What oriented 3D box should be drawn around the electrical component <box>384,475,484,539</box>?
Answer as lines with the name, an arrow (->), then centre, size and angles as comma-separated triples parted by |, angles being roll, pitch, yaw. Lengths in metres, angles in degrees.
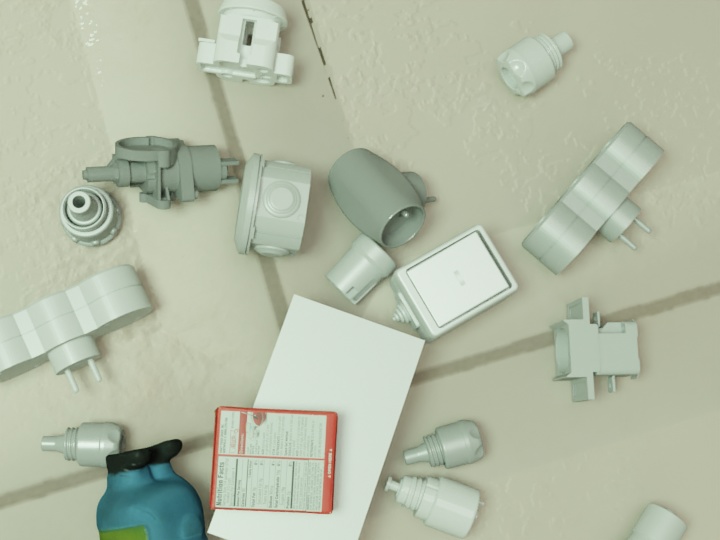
electrical component -> 0.057, 0.179, 0.834 | 0.078, 0.040, 0.040 | 20, 80, 0

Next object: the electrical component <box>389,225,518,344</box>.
electrical component -> 0.068, 0.014, 0.853 | 0.096, 0.061, 0.061 | -29, 83, -8

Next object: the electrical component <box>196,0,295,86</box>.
electrical component -> -0.091, -0.188, 0.879 | 0.078, 0.058, 0.057 | 8, 83, -2

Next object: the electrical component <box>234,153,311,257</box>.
electrical component -> -0.069, -0.049, 0.846 | 0.051, 0.080, 0.080 | 9, 80, -8

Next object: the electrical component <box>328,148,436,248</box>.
electrical component -> 0.027, -0.060, 0.866 | 0.079, 0.043, 0.077 | -9, 45, -39

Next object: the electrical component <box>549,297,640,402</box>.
electrical component -> 0.189, 0.064, 0.863 | 0.064, 0.042, 0.081 | -1, 81, -7

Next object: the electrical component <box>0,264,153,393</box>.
electrical component -> -0.224, 0.057, 0.830 | 0.138, 0.052, 0.073 | -25, 83, -8

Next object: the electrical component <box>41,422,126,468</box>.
electrical component -> -0.214, 0.134, 0.827 | 0.061, 0.035, 0.035 | 1, 80, -1

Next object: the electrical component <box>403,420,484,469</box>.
electrical component -> 0.064, 0.140, 0.845 | 0.061, 0.035, 0.035 | -14, 82, -4

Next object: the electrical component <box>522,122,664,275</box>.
electrical component -> 0.203, -0.048, 0.877 | 0.074, 0.052, 0.138 | 41, 80, 4

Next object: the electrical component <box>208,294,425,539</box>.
electrical component -> -0.033, 0.127, 0.827 | 0.105, 0.060, 0.186 | 20, 80, 0

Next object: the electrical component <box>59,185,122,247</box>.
electrical component -> -0.215, -0.046, 0.844 | 0.048, 0.062, 0.048 | 1, 80, -4

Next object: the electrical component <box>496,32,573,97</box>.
electrical component -> 0.149, -0.176, 0.900 | 0.062, 0.043, 0.043 | -34, 84, -9

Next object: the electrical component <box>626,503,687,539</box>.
electrical component -> 0.226, 0.216, 0.840 | 0.044, 0.044, 0.065 | 36, 75, 3

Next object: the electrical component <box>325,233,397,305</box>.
electrical component -> 0.000, 0.000, 0.862 | 0.040, 0.040, 0.046 | 44, 86, 4
